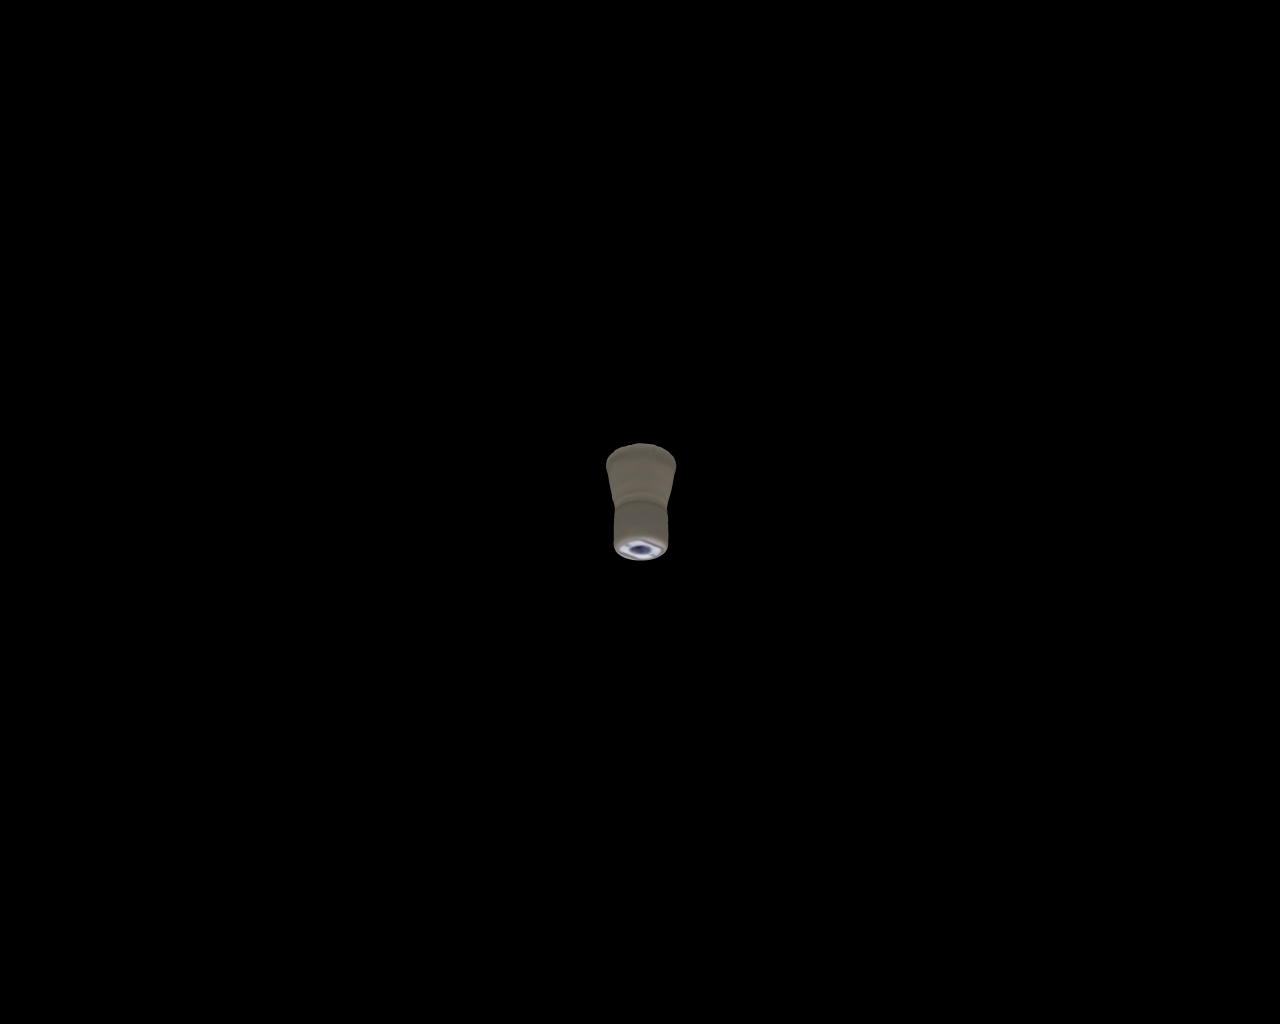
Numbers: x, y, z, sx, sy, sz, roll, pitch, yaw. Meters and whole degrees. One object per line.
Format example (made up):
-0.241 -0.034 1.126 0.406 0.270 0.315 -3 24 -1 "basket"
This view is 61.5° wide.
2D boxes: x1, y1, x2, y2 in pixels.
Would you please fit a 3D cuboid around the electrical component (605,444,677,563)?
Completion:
0.001 -0.003 0.650 0.044 0.065 0.044 0 -30 0 "electrical component"
